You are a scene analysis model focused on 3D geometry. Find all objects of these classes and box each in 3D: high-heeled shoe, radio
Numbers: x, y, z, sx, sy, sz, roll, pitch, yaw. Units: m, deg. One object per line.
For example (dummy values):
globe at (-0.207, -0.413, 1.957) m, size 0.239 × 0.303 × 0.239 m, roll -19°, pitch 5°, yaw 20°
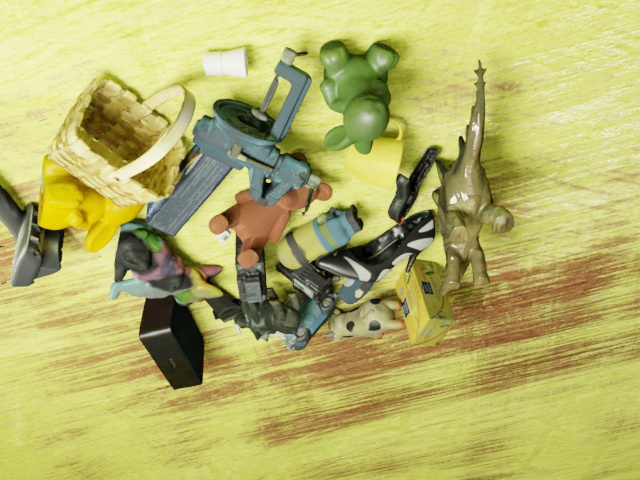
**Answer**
high-heeled shoe at (0.121, 0.003, 1.074) m, size 0.249 × 0.086 × 0.145 m, roll 2°, pitch 114°, yaw -28°
radio at (-0.325, 0.221, 1.203) m, size 0.073 × 0.131 × 0.229 m, roll -9°, pitch 135°, yaw 0°

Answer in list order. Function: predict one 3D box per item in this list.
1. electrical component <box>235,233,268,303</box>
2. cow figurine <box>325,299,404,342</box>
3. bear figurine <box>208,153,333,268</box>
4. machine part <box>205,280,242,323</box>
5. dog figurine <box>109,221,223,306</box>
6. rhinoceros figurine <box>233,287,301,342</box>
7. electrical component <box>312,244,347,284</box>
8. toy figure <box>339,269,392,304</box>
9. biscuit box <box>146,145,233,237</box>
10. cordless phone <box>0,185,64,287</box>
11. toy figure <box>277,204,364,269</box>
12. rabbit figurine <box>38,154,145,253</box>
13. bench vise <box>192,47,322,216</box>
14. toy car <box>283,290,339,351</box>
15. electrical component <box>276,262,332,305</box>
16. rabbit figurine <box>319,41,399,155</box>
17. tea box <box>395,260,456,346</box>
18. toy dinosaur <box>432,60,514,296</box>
electrical component at (-0.136, 0.057, 1.071) m, size 0.058 × 0.134 × 0.114 m, roll -6°, pitch 137°, yaw -3°
cow figurine at (0.093, 0.191, 1.249) m, size 0.127 × 0.085 × 0.195 m, roll 11°, pitch 155°, yaw -22°
bear figurine at (-0.084, -0.057, 0.974) m, size 0.196 × 0.132 × 0.120 m, roll -31°, pitch 104°, yaw 28°
machine part at (-0.224, 0.140, 1.207) m, size 0.084 × 0.039 × 0.138 m, roll -18°, pitch 136°, yaw 16°
dog figurine at (-0.296, 0.056, 1.069) m, size 0.219 × 0.109 × 0.191 m, roll 8°, pitch 130°, yaw -22°
rhinoceros figurine at (-0.114, 0.162, 1.151) m, size 0.190 × 0.073 × 0.112 m, roll -6°, pitch 101°, yaw 44°
electrical component at (0.028, 0.046, 1.148) m, size 0.078 × 0.045 × 0.102 m, roll 14°, pitch 130°, yaw -23°
toy figure at (0.104, 0.081, 1.180) m, size 0.057 × 0.064 × 0.154 m, roll 15°, pitch 127°, yaw -42°
biscuit box at (-0.236, -0.094, 0.959) m, size 0.062 × 0.059 × 0.202 m, roll 28°, pitch 123°, yaw -33°
cordless phone at (-0.528, -0.024, 0.919) m, size 0.089 × 0.147 × 0.184 m, roll -19°, pitch 137°, yaw -2°
toy figure at (-0.004, -0.007, 1.060) m, size 0.180 × 0.082 × 0.089 m, roll -25°, pitch 177°, yaw 20°
rabbit figurine at (-0.394, -0.056, 0.938) m, size 0.173 × 0.122 × 0.162 m, roll -4°, pitch 131°, yaw -32°
bench vise at (-0.074, -0.174, 0.838) m, size 0.224 × 0.129 × 0.240 m, roll 30°, pitch 119°, yaw -1°
toy car at (-0.038, 0.166, 1.210) m, size 0.103 × 0.161 × 0.109 m, roll 39°, pitch 155°, yaw 13°
electrical component at (-0.035, 0.080, 1.155) m, size 0.048 × 0.119 × 0.074 m, roll -46°, pitch 158°, yaw -24°
rabbit figurine at (0.052, -0.204, 0.820) m, size 0.121 × 0.170 × 0.159 m, roll 6°, pitch 132°, yaw -13°
tea box at (0.228, 0.136, 1.181) m, size 0.068 × 0.170 × 0.098 m, roll 7°, pitch 132°, yaw -17°
toy dinosaur at (0.258, -0.071, 0.962) m, size 0.105 × 0.199 × 0.470 m, roll -3°, pitch 135°, yaw -5°
